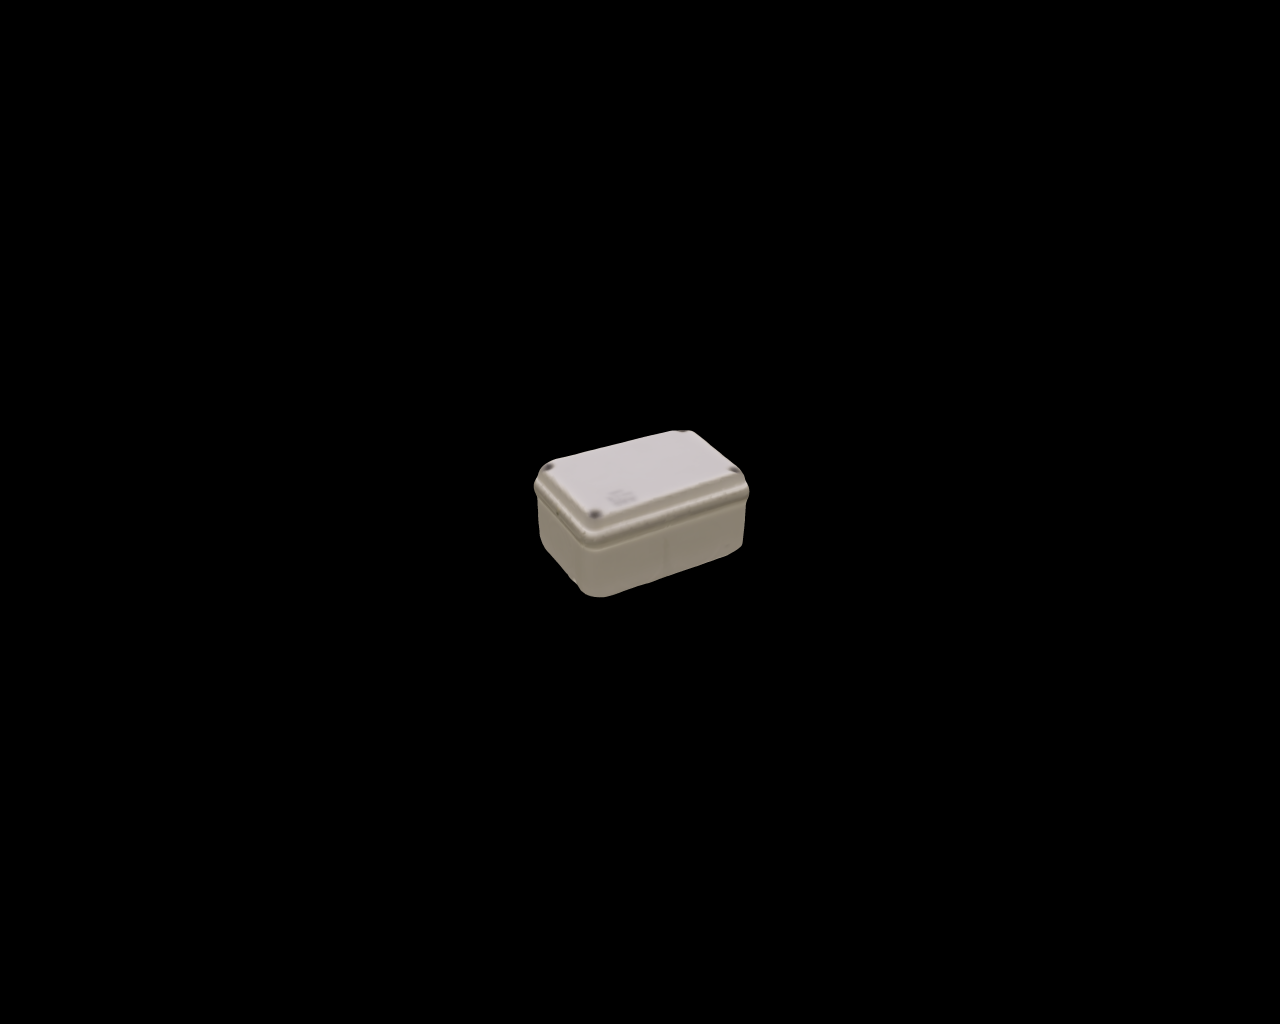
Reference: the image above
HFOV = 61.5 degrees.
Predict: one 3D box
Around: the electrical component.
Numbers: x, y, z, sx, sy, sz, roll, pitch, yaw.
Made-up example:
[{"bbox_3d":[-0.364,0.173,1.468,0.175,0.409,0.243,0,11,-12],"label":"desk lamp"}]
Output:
[{"bbox_3d":[0.001,-0.003,0.650,0.113,0.057,0.078,-17,36,-24],"label":"electrical component"}]
